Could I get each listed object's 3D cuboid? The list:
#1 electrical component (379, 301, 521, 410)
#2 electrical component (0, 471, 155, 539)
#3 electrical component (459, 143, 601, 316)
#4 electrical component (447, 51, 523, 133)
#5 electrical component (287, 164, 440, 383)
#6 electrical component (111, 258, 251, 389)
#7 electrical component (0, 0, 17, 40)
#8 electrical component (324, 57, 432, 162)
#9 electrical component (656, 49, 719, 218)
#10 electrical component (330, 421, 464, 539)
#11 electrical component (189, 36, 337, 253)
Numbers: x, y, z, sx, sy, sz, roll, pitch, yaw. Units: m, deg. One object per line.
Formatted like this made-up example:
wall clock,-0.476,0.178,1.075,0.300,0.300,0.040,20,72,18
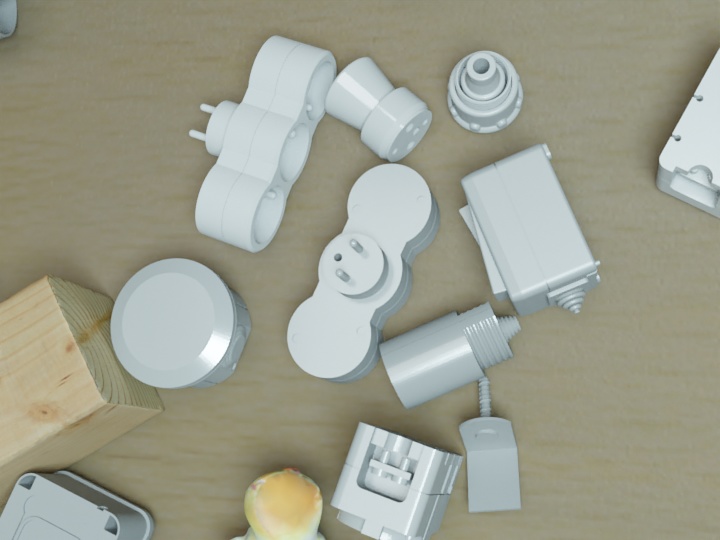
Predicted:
electrical component,0.057,0.048,0.641,0.081,0.043,0.043,-24,74,7
electrical component,-0.186,0.188,0.660,0.078,0.057,0.113,22,84,16
electrical component,0.100,-0.015,0.634,0.061,0.062,0.096,-23,75,7
electrical component,0.076,-0.114,0.659,0.048,0.062,0.048,-2,80,9
electrical component,0.000,0.000,0.648,0.052,0.074,0.138,23,85,16
electrical component,-0.111,0.036,0.678,0.080,0.051,0.080,-3,78,12
electrical component,-0.280,-0.200,0.743,0.064,0.099,0.099,-11,76,4
electrical component,0.012,-0.101,0.681,0.055,0.045,0.045,42,90,17
electrical component,0.215,-0.081,0.625,0.050,0.056,0.089,29,86,17
electrical component,0.022,0.123,0.609,0.050,0.089,0.055,18,83,16
electrical component,-0.075,-0.086,0.694,0.074,0.052,0.138,20,83,16
